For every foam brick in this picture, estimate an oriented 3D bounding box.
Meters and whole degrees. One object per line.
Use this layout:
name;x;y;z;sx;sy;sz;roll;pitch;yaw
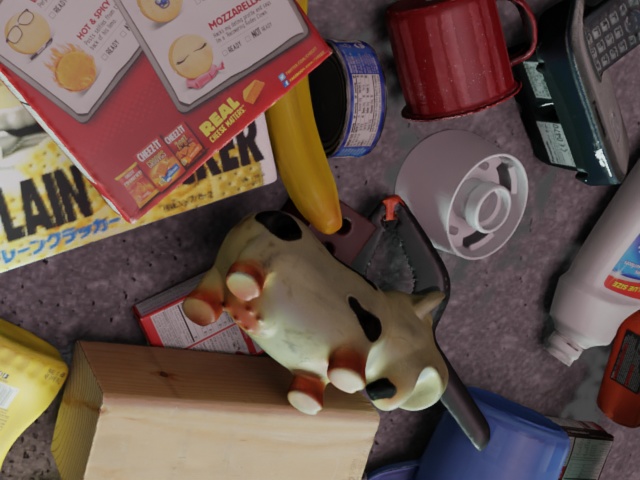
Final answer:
foam brick;-0.005;0.001;0.810;0.053;0.051;0.078;35;90;-31

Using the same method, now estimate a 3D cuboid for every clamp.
clamp;0.065;0.071;0.847;0.164;0.036;0.210;8;100;6

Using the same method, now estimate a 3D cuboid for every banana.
banana;-0.018;-0.098;0.744;0.037;0.070;0.198;-5;84;-20

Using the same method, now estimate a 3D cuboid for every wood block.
wood block;-0.075;0.137;0.766;0.205;0.091;0.090;9;106;-27

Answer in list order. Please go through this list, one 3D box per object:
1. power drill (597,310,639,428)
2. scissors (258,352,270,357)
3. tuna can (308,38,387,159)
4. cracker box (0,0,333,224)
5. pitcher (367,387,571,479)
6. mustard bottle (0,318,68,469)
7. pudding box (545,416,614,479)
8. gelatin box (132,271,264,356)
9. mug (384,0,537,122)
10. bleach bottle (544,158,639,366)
power drill;0.350;0.134;1.016;0.187;0.057;0.184;2;107;-35
scissors;-0.103;0.126;0.825;0.096;0.016;0.201;33;80;-17
tuna can;0.014;-0.101;0.765;0.033;0.086;0.086;-4;109;-26
cracker box;-0.121;-0.143;0.621;0.164;0.072;0.213;-42;111;-11
pitcher;0.110;0.251;0.916;0.149;0.145;0.243;20;94;-42
mustard bottle;-0.262;0.143;0.731;0.096;0.058;0.191;32;91;-34
pudding box;0.216;0.223;1.000;0.089;0.039;0.113;11;105;-30
gelatin box;-0.086;0.065;0.805;0.089;0.030;0.073;-27;116;-13
mug;0.106;-0.146;0.791;0.117;0.093;0.081;-20;110;-7
bleach bottle;0.287;0.005;0.948;0.102;0.068;0.251;32;94;-32
